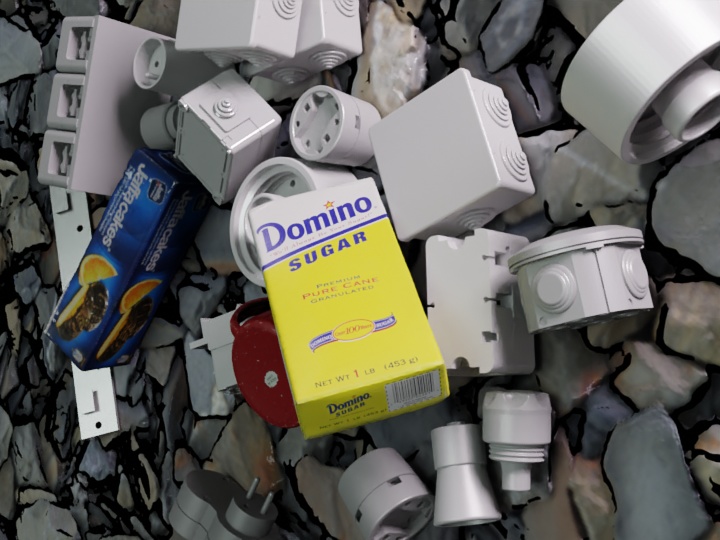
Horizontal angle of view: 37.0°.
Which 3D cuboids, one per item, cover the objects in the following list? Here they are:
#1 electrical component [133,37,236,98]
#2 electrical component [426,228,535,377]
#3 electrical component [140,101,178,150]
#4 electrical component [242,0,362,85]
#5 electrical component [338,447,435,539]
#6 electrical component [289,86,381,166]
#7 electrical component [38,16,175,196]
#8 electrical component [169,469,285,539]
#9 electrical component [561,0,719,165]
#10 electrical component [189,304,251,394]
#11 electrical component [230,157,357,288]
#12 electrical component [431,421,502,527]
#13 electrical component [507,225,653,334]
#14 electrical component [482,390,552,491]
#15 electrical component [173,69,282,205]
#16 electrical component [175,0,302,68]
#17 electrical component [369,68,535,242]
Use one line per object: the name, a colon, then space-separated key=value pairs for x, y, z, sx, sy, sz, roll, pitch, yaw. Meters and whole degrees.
electrical component: x=-0.158 y=-0.172 z=0.914 sx=0.079 sy=0.077 sz=0.044 roll=26 pitch=102 yaw=40
electrical component: x=0.080 y=0.023 z=0.694 sx=0.050 sy=0.056 sz=0.089 roll=-8 pitch=79 yaw=41
electrical component: x=-0.156 y=-0.126 z=0.931 sx=0.078 sy=0.040 sz=0.040 roll=-6 pitch=81 yaw=41
electrical component: x=-0.047 y=-0.199 z=0.837 sx=0.100 sy=0.048 sz=0.099 roll=-14 pitch=76 yaw=40
electrical component: x=0.018 y=0.155 z=0.736 sx=0.055 sy=0.055 sz=0.047 roll=-56 pitch=50 yaw=21
electrical component: x=-0.017 y=-0.105 z=0.800 sx=0.055 sy=0.047 sz=0.055 roll=-6 pitch=82 yaw=41
electrical component: x=-0.226 y=-0.142 z=0.962 sx=0.062 sy=0.089 sz=0.150 roll=12 pitch=93 yaw=42
electrical component: x=-0.086 y=0.194 z=0.824 sx=0.138 sy=0.052 sz=0.073 roll=37 pitch=109 yaw=37
electrical component: x=0.173 y=-0.105 z=0.596 sx=0.108 sy=0.108 sz=0.060 roll=-49 pitch=62 yaw=26
electrical component: x=-0.091 y=0.063 z=0.852 sx=0.081 sy=0.042 sz=0.063 roll=-22 pitch=75 yaw=38
electrical component: x=-0.053 y=-0.034 z=0.816 sx=0.108 sy=0.060 sz=0.108 roll=-6 pitch=81 yaw=41
electrical component: x=0.067 y=0.133 z=0.704 sx=0.044 sy=0.044 sz=0.065 roll=-20 pitch=67 yaw=38
electrical component: x=0.131 y=0.006 z=0.636 sx=0.080 sy=0.080 sz=0.051 roll=-19 pitch=78 yaw=39
electrical component: x=0.099 y=0.107 z=0.677 sx=0.043 sy=0.043 sz=0.062 roll=-2 pitch=85 yaw=41
electrical component: x=-0.101 y=-0.108 z=0.838 sx=0.061 sy=0.061 sz=0.096 roll=46 pitch=153 yaw=12
electrical component: x=-0.088 y=-0.203 z=0.806 sx=0.100 sy=0.048 sz=0.099 roll=9 pitch=91 yaw=42
electrical component: x=0.062 y=-0.073 z=0.726 sx=0.100 sy=0.048 sz=0.099 roll=-29 pitch=67 yaw=36
